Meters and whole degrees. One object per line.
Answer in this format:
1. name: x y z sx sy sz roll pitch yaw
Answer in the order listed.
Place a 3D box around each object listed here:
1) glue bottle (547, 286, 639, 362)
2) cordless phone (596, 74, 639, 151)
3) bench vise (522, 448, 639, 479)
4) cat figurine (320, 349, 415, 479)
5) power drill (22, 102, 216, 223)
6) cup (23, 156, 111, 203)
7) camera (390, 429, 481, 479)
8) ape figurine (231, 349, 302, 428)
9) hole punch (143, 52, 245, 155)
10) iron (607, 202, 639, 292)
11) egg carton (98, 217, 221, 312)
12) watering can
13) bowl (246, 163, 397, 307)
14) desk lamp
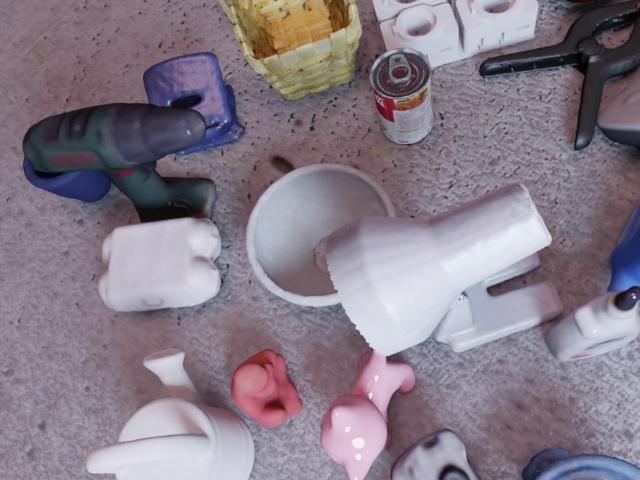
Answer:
1. glue bottle: 0.252 0.071 0.506 0.078 0.173 0.037 -20 65 5
2. cordless phone: 0.368 -0.177 0.573 0.148 0.185 0.094 -46 66 -7
3. bench vise: 0.241 0.244 0.414 0.207 0.220 0.121 41 82 24
4. cat figurine: 0.041 0.161 0.549 0.067 0.118 0.128 17 73 19
5. power drill: -0.201 -0.084 0.652 0.229 0.209 0.075 2 69 14
6. cup: -0.304 -0.096 0.743 0.118 0.095 0.091 -29 65 0
7. camera: 0.095 0.261 0.506 0.137 0.101 0.143 -30 65 0
8. ape figurine: -0.062 0.150 0.591 0.076 0.092 0.078 7 70 16
9. hole punch: -0.165 -0.177 0.746 0.108 0.091 0.101 -14 66 7
10. iron: 0.379 -0.043 0.541 0.118 0.142 0.258 27 77 21
11. egg carton: -0.189 0.031 0.680 0.150 0.069 0.107 -8 67 10
12. watering can: -0.142 0.193 0.536 0.101 0.194 0.172 -30 65 0
13. bowl: 0.006 0.002 0.644 0.167 0.075 0.167 -4 68 11
14. desk lamp: 0.123 0.030 0.530 0.203 0.214 0.118 -21 65 4
